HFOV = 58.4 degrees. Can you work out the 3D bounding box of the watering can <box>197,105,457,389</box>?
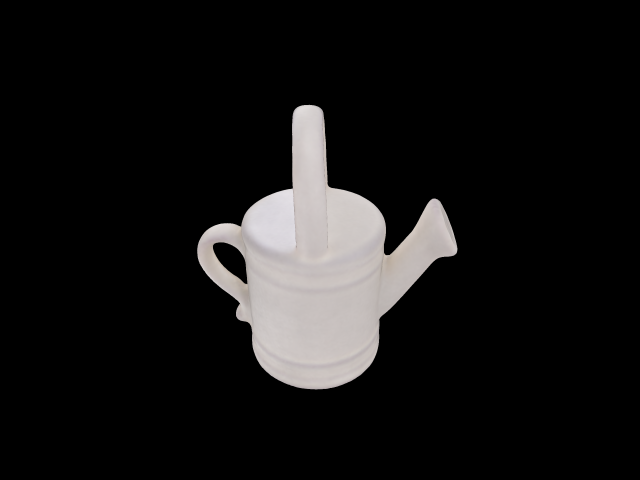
[{"bbox_3d":[0.004,0.000,0.402,0.173,0.194,0.100,-11,36,-16],"label":"watering can"}]
